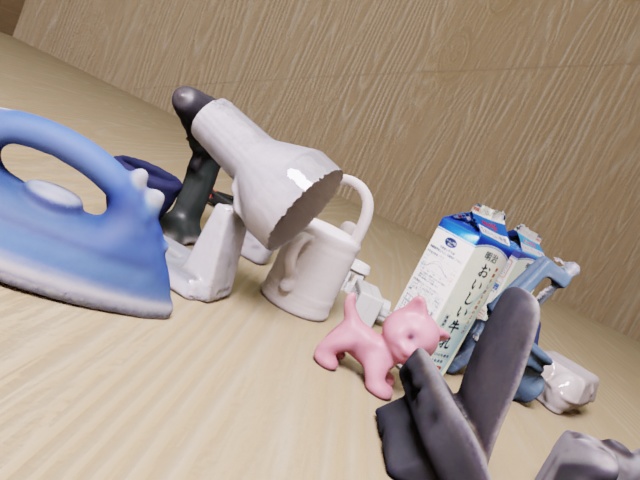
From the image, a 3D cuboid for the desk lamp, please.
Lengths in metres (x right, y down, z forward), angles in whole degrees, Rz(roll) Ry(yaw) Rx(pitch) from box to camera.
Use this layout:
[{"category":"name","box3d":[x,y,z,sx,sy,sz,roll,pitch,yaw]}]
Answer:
[{"category":"desk lamp","box3d":[-0.103,-0.038,0.653,0.203,0.213,0.118,28,10,14]}]

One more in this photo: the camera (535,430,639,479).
[{"category":"camera","box3d":[0.282,0.241,0.500,0.143,0.101,0.137,27,9,4]}]

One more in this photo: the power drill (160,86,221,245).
[{"category":"power drill","box3d":[-0.175,-0.100,0.814,0.075,0.208,0.230,28,9,11]}]

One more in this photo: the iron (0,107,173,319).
[{"category":"iron","box3d":[-0.231,-0.035,0.512,0.259,0.141,0.118,23,10,-17]}]

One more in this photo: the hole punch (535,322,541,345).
[{"category":"hole punch","box3d":[0.381,0.179,1.133,0.108,0.091,0.101,27,9,9]}]

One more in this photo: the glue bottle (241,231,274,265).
[{"category":"glue bottle","box3d":[-0.083,-0.052,0.906,0.078,0.173,0.037,28,10,16]}]

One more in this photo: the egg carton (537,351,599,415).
[{"category":"egg carton","box3d":[0.387,0.231,0.932,0.107,0.069,0.151,33,12,36]}]

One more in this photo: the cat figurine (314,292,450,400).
[{"category":"cat figurine","box3d":[0.075,0.106,0.635,0.127,0.118,0.067,27,9,6]}]

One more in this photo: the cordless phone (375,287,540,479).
[{"category":"cordless phone","box3d":[0.130,0.119,0.502,0.094,0.185,0.147,24,9,-10]}]

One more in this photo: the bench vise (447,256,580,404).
[{"category":"bench vise","box3d":[0.263,0.107,0.814,0.208,0.220,0.121,23,10,-20]}]

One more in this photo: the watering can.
[{"category":"watering can","box3d":[0.005,0.002,0.783,0.101,0.194,0.173,26,9,-1]}]

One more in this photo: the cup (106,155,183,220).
[{"category":"cup","box3d":[-0.233,-0.051,0.739,0.092,0.095,0.117,25,9,-6]}]
